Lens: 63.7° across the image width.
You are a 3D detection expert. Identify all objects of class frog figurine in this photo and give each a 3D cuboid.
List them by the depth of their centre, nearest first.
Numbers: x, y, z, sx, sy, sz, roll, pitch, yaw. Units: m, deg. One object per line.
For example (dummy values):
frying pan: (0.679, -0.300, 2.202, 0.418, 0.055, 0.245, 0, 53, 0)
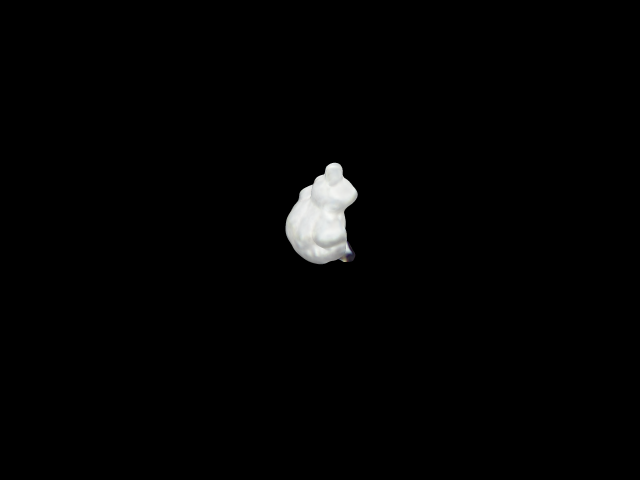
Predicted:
frog figurine: (0.003, -0.043, 0.850, 0.123, 0.141, 0.155, -7, -39, -6)
